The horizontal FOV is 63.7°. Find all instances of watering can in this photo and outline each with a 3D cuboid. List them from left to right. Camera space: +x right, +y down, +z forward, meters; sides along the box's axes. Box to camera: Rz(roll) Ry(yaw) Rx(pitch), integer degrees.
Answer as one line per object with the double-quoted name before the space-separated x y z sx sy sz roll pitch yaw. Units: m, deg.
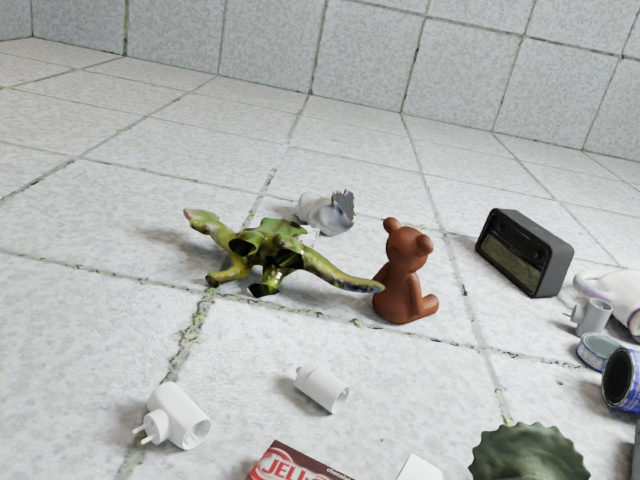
"watering can" 0.732 0.137 1.119 0.347 0.102 0.229 8 26 -7

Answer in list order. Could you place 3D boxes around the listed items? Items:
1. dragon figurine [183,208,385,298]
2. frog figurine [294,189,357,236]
"dragon figurine" -0.078 0.007 1.011 0.410 0.120 0.247 12 27 0
"frog figurine" 0.004 -0.063 1.256 0.158 0.121 0.140 -16 19 33
